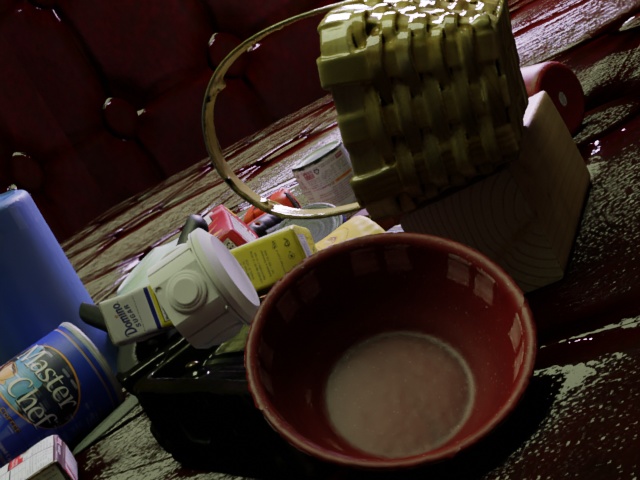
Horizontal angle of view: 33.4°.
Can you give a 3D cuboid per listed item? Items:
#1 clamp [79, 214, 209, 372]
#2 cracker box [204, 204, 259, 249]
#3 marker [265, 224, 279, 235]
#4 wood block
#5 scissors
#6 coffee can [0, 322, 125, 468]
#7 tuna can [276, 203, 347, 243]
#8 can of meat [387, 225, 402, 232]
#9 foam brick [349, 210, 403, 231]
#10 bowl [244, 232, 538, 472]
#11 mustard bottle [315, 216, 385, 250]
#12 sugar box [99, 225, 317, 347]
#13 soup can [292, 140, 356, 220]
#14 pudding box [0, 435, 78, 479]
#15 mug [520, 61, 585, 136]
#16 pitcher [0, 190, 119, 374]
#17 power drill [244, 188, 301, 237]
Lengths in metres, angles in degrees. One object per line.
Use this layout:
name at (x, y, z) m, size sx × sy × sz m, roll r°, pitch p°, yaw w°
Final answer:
clamp at (-0.149, 0.071, 1.007) m, size 0.164 × 0.036 × 0.210 m, roll -43°, pitch 36°, yaw 6°
cracker box at (-0.137, 0.049, 1.165) m, size 0.164 × 0.072 × 0.214 m, roll -45°, pitch 12°, yaw 1°
marker at (-0.015, -0.030, 1.266) m, size 0.121 × 0.020 × 0.020 m, roll -31°, pitch 11°, yaw -12°
wood block at (0.144, -0.034, 0.834) m, size 0.091 × 0.090 × 0.205 m, roll -25°, pitch 13°, yaw 27°
scissors at (-0.162, 0.121, 1.024) m, size 0.202 × 0.016 × 0.096 m, roll -30°, pitch 51°, yaw 1°
coffee can at (-0.276, 0.160, 1.035) m, size 0.140 × 0.103 × 0.103 m, roll -36°, pitch 12°, yaw -26°
tuna can at (-0.007, 0.001, 1.128) m, size 0.086 × 0.033 × 0.086 m, roll -18°, pitch 41°, yaw 16°
can of meat at (0.059, 0.027, 0.873) m, size 0.083 × 0.057 × 0.102 m, roll -33°, pitch 11°, yaw -21°
foam brick at (0.076, -0.015, 1.033) m, size 0.052 × 0.051 × 0.078 m, roll -34°, pitch 12°, yaw -26°
bowl at (0.041, 0.072, 0.604) m, size 0.162 × 0.055 × 0.162 m, roll -6°, pitch 48°, yaw 6°
mustard bottle at (-0.023, 0.050, 0.979) m, size 0.191 × 0.058 × 0.096 m, roll -33°, pitch 19°, yaw -9°
sugar box at (-0.089, 0.040, 0.905) m, size 0.176 × 0.048 × 0.093 m, roll -24°, pitch -4°, yaw 7°
soup can at (0.020, -0.055, 1.227) m, size 0.068 × 0.102 × 0.068 m, roll -29°, pitch 13°, yaw 7°
pudding box at (-0.262, 0.219, 0.907) m, size 0.113 × 0.039 × 0.090 m, roll -34°, pitch 12°, yaw -9°
mug at (0.217, -0.129, 1.110) m, size 0.082 × 0.093 × 0.117 m, roll -8°, pitch 55°, yaw 52°
pitcher at (-0.312, 0.070, 1.166) m, size 0.144 × 0.243 × 0.149 m, roll -33°, pitch 16°, yaw -31°
power drill at (-0.116, 0.014, 1.405) m, size 0.185 × 0.057 × 0.187 m, roll -24°, pitch 14°, yaw 47°
